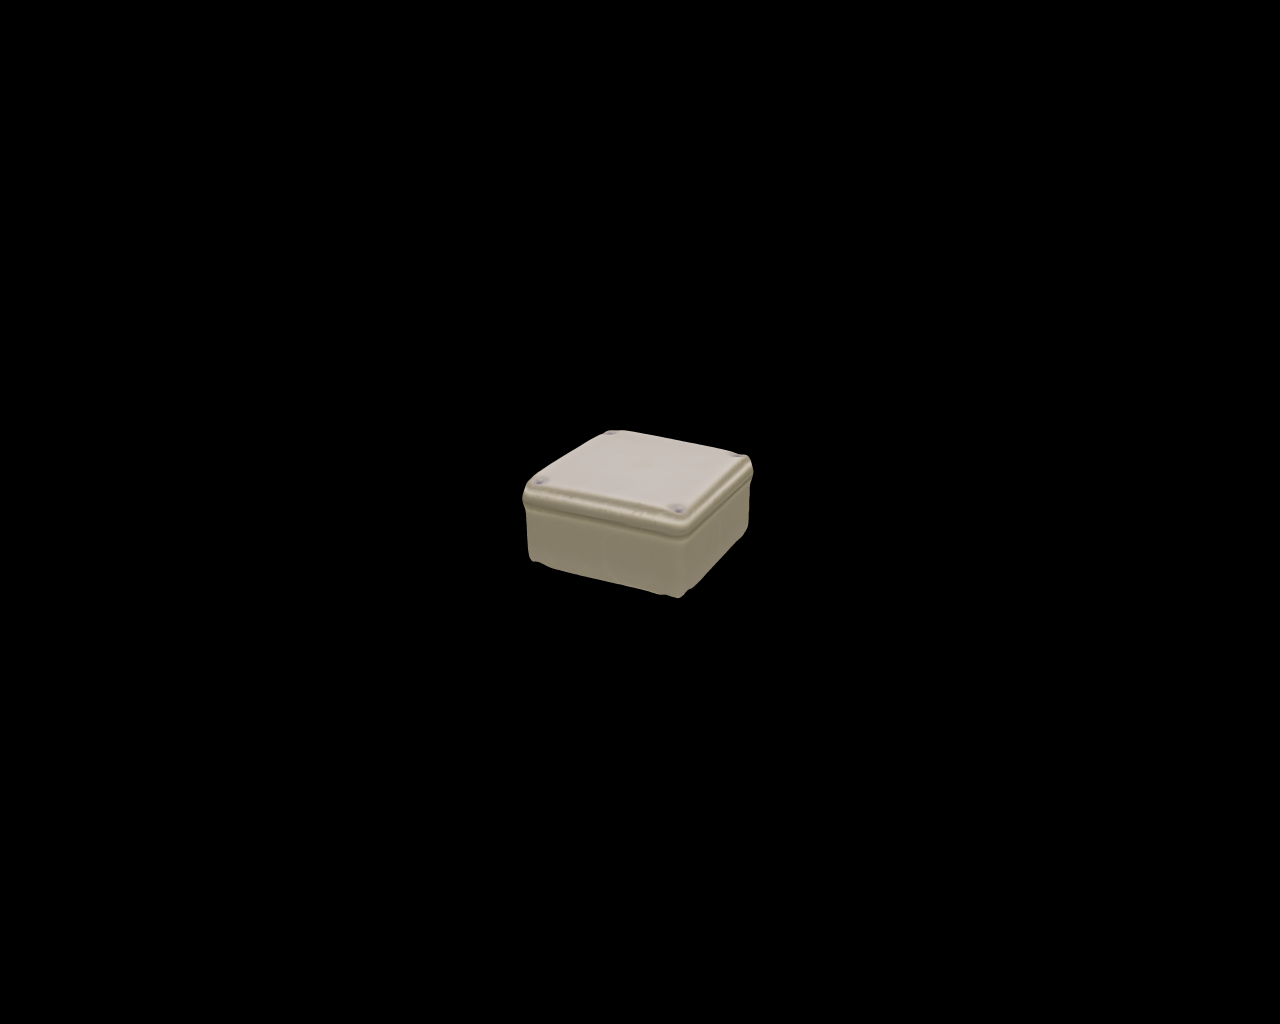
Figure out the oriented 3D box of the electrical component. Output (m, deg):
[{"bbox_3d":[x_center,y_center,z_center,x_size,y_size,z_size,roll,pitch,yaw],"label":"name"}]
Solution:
[{"bbox_3d":[0.001,-0.003,0.650,0.109,0.056,0.109,12,27,25],"label":"electrical component"}]
